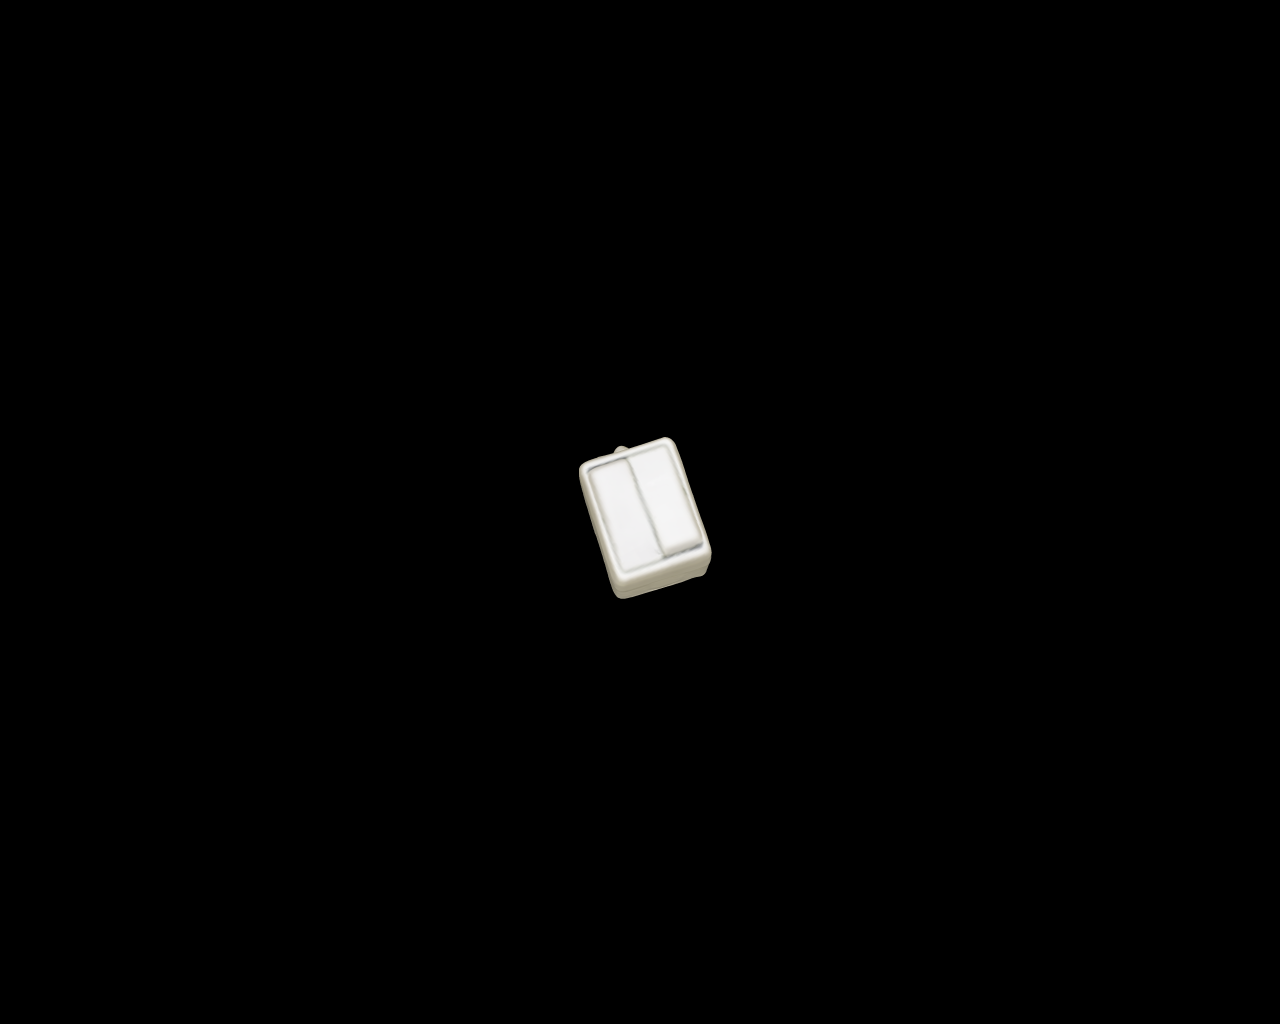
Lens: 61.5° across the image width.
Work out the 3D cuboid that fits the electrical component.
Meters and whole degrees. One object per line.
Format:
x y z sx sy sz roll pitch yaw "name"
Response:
0.001 -0.003 0.650 0.062 0.096 0.061 -17 -15 -5 "electrical component"
